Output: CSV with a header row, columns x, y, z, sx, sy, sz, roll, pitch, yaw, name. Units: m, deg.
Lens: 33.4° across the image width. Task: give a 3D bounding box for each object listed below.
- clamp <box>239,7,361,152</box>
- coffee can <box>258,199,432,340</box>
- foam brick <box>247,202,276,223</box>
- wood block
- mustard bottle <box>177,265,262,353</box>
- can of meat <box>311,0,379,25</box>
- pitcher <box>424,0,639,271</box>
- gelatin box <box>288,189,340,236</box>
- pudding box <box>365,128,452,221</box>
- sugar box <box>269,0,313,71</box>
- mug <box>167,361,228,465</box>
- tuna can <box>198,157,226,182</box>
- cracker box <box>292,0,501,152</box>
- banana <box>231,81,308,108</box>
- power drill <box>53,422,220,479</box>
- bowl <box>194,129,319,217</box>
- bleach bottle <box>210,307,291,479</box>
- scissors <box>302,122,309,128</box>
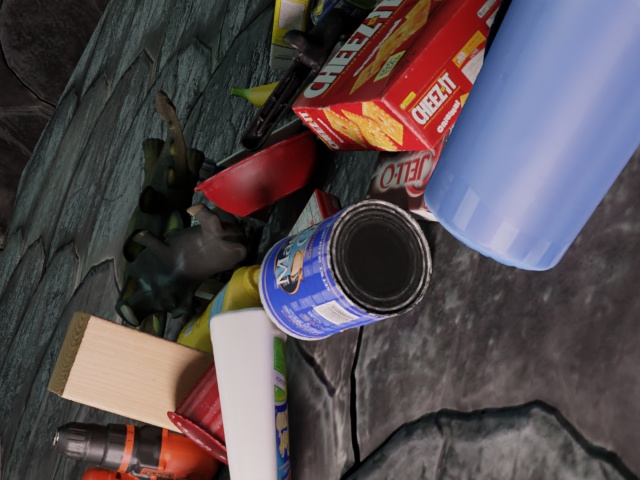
x,y,z,sx,sy,sz,roll,pitch,yaw,name
-0.016,-0.192,1.179,0.165,0.036,0.209,-59,-6,38,clamp
0.019,0.030,0.957,0.141,0.102,0.103,-25,48,59,coffee can
-0.089,-0.064,1.354,0.051,0.053,0.078,-65,22,11,foam brick
-0.176,0.152,1.158,0.090,0.205,0.091,-4,67,66,wood block
-0.102,0.084,1.242,0.192,0.058,0.096,-46,15,43,mustard bottle
0.035,-0.305,1.280,0.084,0.057,0.102,-32,40,60,can of meat
0.165,-0.110,0.722,0.243,0.145,0.149,-63,-10,21,pitcher
-0.007,0.001,1.141,0.089,0.030,0.073,-58,24,25,gelatin box
0.089,-0.064,0.964,0.114,0.039,0.090,1,71,67,pudding box
-0.034,-0.298,1.366,0.176,0.048,0.093,112,171,-68,sugar box
-0.087,0.178,1.089,0.117,0.093,0.081,25,66,30,mug
-0.172,-0.103,1.535,0.034,0.086,0.086,-69,22,3,tuna can
0.080,-0.160,0.963,0.164,0.072,0.214,-50,20,-11,cracker box
-0.038,-0.198,1.337,0.198,0.069,0.037,-22,62,54,banana
-0.225,0.265,1.229,0.188,0.184,0.057,127,152,-55,power drill
-0.061,-0.071,1.229,0.162,0.161,0.055,-23,94,61,bowl
-0.057,0.195,0.993,0.102,0.068,0.251,65,-163,-69,bleach bottle
0.035,-0.220,1.256,0.202,0.016,0.096,-58,13,3,scissors
